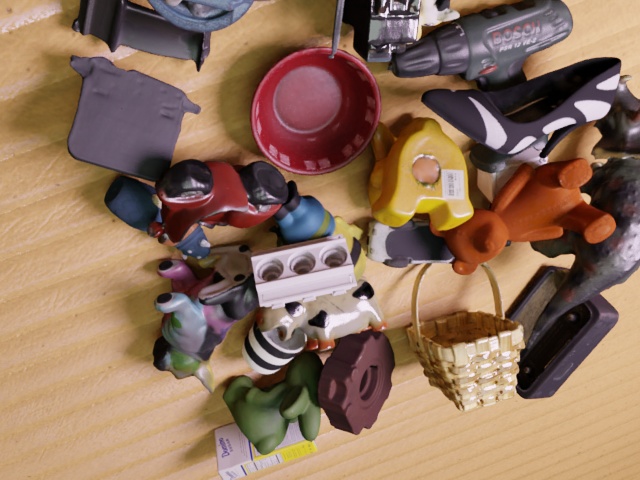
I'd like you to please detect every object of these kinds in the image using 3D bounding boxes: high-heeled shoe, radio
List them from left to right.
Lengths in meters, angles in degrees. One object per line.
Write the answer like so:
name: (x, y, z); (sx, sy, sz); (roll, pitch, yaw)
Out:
high-heeled shoe: (0.242, -0.175, 0.621); (0.248, 0.086, 0.145); (10, 122, -32)
radio: (0.412, 0.172, 0.969); (0.073, 0.131, 0.229); (7, 123, -34)

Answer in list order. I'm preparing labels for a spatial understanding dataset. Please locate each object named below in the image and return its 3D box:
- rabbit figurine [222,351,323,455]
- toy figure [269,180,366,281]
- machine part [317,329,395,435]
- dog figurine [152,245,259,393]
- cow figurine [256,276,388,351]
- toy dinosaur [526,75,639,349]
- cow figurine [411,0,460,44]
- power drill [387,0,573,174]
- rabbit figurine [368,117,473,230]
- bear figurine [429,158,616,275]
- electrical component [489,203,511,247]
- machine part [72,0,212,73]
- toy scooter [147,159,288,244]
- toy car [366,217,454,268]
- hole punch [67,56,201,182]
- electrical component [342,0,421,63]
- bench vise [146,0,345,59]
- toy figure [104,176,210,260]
rabbit figurine: (-0.061, 0.261, 0.903); (0.170, 0.159, 0.121); (-44, 116, -3)
toy figure: (-0.005, -0.001, 0.755); (0.082, 0.089, 0.180); (-15, 138, 32)
machine part: (0.068, 0.235, 0.905); (0.179, 0.056, 0.179); (-19, 113, -53)
dog figurine: (-0.161, 0.125, 0.793); (0.192, 0.109, 0.219); (-13, 131, -11)
cow figurine: (-0.003, 0.102, 0.822); (0.195, 0.085, 0.127); (-12, 84, -23)
toy dinosaur: (0.407, -0.024, 0.759); (0.131, 0.192, 0.404); (13, 87, -11)
cow figurine: (0.135, -0.304, 0.601); (0.098, 0.068, 0.167); (-4, 126, -21)
power drill: (0.215, -0.194, 0.699); (0.232, 0.086, 0.207); (-26, 120, -1)
rabbit figurine: (0.104, -0.081, 0.705); (0.122, 0.173, 0.162); (-8, 82, -12)
bear figurine: (0.259, -0.024, 0.721); (0.196, 0.132, 0.120); (-28, 105, 2)
electrical component: (0.287, -0.030, 0.838); (0.045, 0.078, 0.102); (6, 122, 6)
machine part: (-0.182, -0.226, 0.567); (0.139, 0.039, 0.084); (11, 143, -28)
toy scooter: (-0.133, -0.042, 0.648); (0.135, 0.075, 0.184); (-37, 160, 33)
toy car: (0.164, 0.001, 0.818); (0.202, 0.056, 0.073); (-1, 101, -21)
hole punch: (-0.221, -0.132, 0.614); (0.142, 0.092, 0.115); (17, 87, -23)
electrical component: (0.063, -0.264, 0.575); (0.058, 0.115, 0.134); (-5, 123, -10)
bench vise: (-0.076, -0.241, 0.485); (0.224, 0.241, 0.128); (16, 122, -7)
toy figure: (-0.202, -0.026, 0.700); (0.154, 0.064, 0.058); (37, 70, -39)
